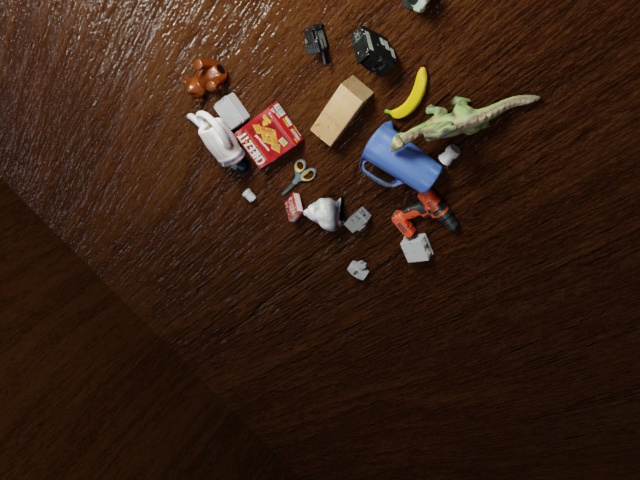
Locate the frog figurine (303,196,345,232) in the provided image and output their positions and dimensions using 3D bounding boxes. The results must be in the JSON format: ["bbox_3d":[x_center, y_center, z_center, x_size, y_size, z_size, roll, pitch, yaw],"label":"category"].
[{"bbox_3d":[0.006,-0.096,1.898,0.159,0.125,0.134,1,142,18],"label":"frog figurine"}]

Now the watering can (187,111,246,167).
[{"bbox_3d":[-0.389,-0.383,1.903,0.221,0.105,0.351,58,166,-28],"label":"watering can"}]

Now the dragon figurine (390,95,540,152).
[{"bbox_3d":[0.376,-0.318,1.427,0.408,0.247,0.121,-10,111,38],"label":"dragon figurine"}]
